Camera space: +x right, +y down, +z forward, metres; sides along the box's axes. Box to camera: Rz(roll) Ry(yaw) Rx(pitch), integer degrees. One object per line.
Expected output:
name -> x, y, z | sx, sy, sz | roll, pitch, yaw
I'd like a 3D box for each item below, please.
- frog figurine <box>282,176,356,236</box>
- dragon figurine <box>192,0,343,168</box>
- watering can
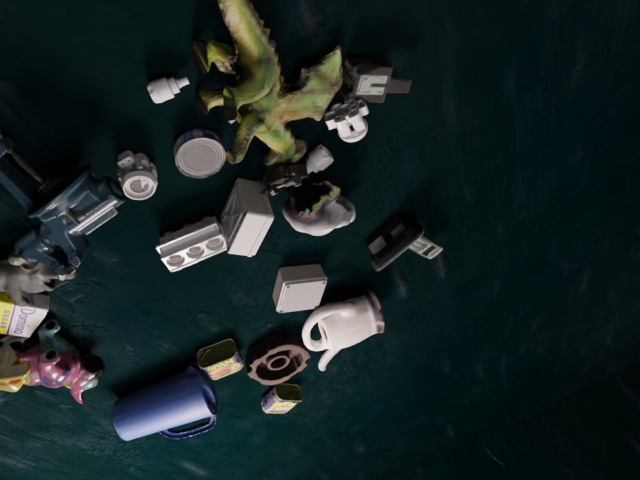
frog figurine -> 0.003, -0.053, 1.046 | 0.137, 0.125, 0.157 | 0, 154, 22
dragon figurine -> -0.067, -0.265, 0.828 | 0.245, 0.124, 0.400 | -22, 144, -31
watering can -> 0.065, 0.247, 1.391 | 0.225, 0.106, 0.340 | -20, 146, -7
